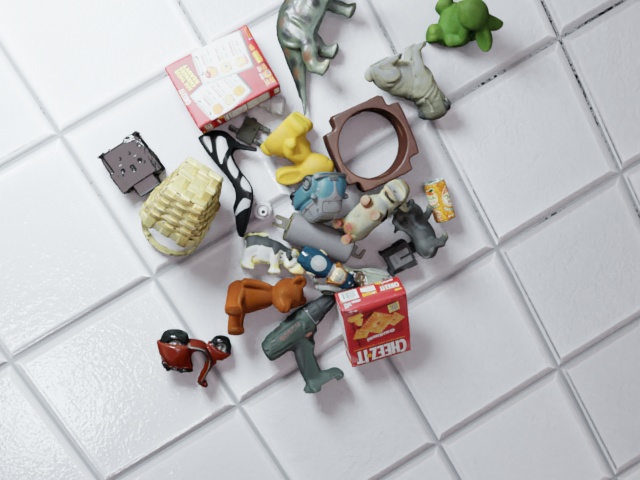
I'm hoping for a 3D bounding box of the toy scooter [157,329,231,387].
[{"bbox_3d":[-0.318,0.297,1.335,0.184,0.075,0.135,10,97,-14],"label":"toy scooter"}]

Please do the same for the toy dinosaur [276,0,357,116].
[{"bbox_3d":[-0.031,-0.515,1.248,0.192,0.131,0.404,25,98,2],"label":"toy dinosaur"}]

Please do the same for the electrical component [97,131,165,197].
[{"bbox_3d":[-0.435,-0.171,1.264,0.115,0.058,0.134,-35,100,0],"label":"electrical component"}]

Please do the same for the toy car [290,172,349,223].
[{"bbox_3d":[-0.001,-0.091,1.272,0.109,0.161,0.103,-2,68,-34],"label":"toy car"}]

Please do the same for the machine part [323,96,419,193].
[{"bbox_3d":[0.122,-0.233,1.317,0.201,0.087,0.201,-26,102,-3],"label":"machine part"}]

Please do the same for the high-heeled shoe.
[{"bbox_3d":[-0.230,-0.135,1.287,0.145,0.086,0.248,7,93,-5],"label":"high-heeled shoe"}]

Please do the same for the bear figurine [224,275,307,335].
[{"bbox_3d":[-0.128,0.155,1.318,0.196,0.132,0.120,3,134,-4],"label":"bear figurine"}]

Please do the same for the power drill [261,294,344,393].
[{"bbox_3d":[-0.016,0.270,1.368,0.232,0.086,0.207,-29,105,-12],"label":"power drill"}]

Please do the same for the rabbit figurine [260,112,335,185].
[{"bbox_3d":[-0.048,-0.199,1.281,0.173,0.122,0.162,41,96,-12],"label":"rabbit figurine"}]

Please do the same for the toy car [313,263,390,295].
[{"bbox_3d":[0.080,0.104,1.358,0.202,0.056,0.073,7,66,-10],"label":"toy car"}]

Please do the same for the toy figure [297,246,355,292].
[{"bbox_3d":[0.018,0.073,1.297,0.154,0.058,0.064,31,112,-3],"label":"toy figure"}]

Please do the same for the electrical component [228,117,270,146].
[{"bbox_3d":[-0.172,-0.267,1.304,0.094,0.021,0.063,26,93,-9],"label":"electrical component"}]

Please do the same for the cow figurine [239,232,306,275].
[{"bbox_3d":[-0.110,0.035,1.333,0.167,0.068,0.098,10,90,-10],"label":"cow figurine"}]

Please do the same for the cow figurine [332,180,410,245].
[{"bbox_3d":[0.135,-0.070,1.279,0.195,0.127,0.085,-41,76,26],"label":"cow figurine"}]

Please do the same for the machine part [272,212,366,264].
[{"bbox_3d":[-0.003,-0.004,1.335,0.243,0.079,0.079,22,94,-11],"label":"machine part"}]

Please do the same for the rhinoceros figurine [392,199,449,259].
[{"bbox_3d":[0.235,-0.037,1.349,0.112,0.073,0.190,-28,77,-22],"label":"rhinoceros figurine"}]

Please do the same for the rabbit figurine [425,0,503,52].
[{"bbox_3d":[0.345,-0.507,1.266,0.159,0.170,0.121,27,94,-9],"label":"rabbit figurine"}]

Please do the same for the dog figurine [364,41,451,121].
[{"bbox_3d":[0.213,-0.359,1.300,0.172,0.121,0.190,-22,108,7],"label":"dog figurine"}]

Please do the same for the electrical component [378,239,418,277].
[{"bbox_3d":[0.219,0.036,1.386,0.119,0.048,0.074,-25,101,-2],"label":"electrical component"}]
